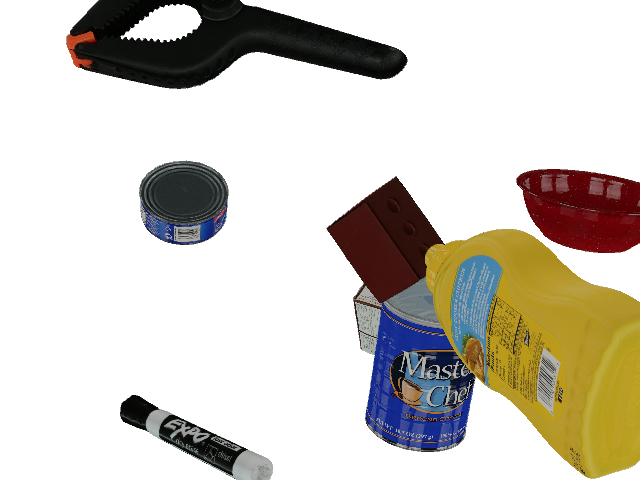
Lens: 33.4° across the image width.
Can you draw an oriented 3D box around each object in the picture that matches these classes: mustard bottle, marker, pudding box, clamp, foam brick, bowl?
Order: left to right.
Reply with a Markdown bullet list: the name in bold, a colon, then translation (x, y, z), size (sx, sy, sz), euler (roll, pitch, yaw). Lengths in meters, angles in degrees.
- **marker**: translation (-0.079, 0.120, 0.645), size (0.121, 0.020, 0.020), euler (17, 10, 38)
- **clamp**: translation (-0.057, -0.145, 0.690), size (0.210, 0.164, 0.036), euler (-25, -18, -9)
- **foam brick**: translation (0.054, 0.000, 0.854), size (0.051, 0.078, 0.052), euler (-34, 3, 40)
- **pudding box**: translation (0.097, 0.103, 1.240), size (0.114, 0.090, 0.039), euler (15, 46, 26)
- **mustard bottle**: translation (0.116, 0.047, 0.621), size (0.058, 0.096, 0.192), euler (-11, 28, -23)
- **bowl**: translation (0.280, -0.027, 1.106), size (0.162, 0.055, 0.162), euler (5, 19, -2)

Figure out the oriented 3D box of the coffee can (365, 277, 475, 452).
- **coffee can**: translation (0.103, 0.119, 1.043), size (0.103, 0.140, 0.103), euler (6, 22, -2)

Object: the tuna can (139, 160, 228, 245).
- **tuna can**: translation (-0.133, -0.036, 1.039), size (0.086, 0.086, 0.034), euler (0, -42, -7)
